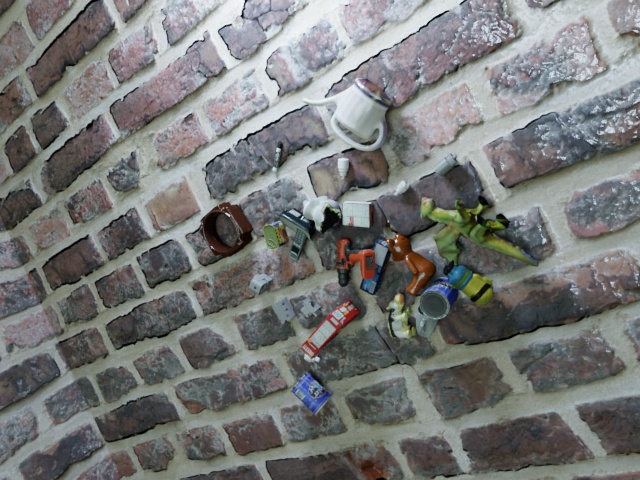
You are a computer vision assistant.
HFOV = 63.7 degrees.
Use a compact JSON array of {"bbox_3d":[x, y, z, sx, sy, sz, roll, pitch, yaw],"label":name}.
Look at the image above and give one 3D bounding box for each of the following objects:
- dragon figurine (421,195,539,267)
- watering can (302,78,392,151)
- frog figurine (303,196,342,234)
[{"bbox_3d":[0.494,-0.005,1.714,0.413,0.124,0.238,48,136,12],"label":"dragon figurine"},{"bbox_3d":[0.104,-0.463,1.789,0.350,0.105,0.221,41,116,14],"label":"watering can"},{"bbox_3d":[0.006,-0.098,1.945,0.161,0.123,0.135,26,129,59],"label":"frog figurine"}]
